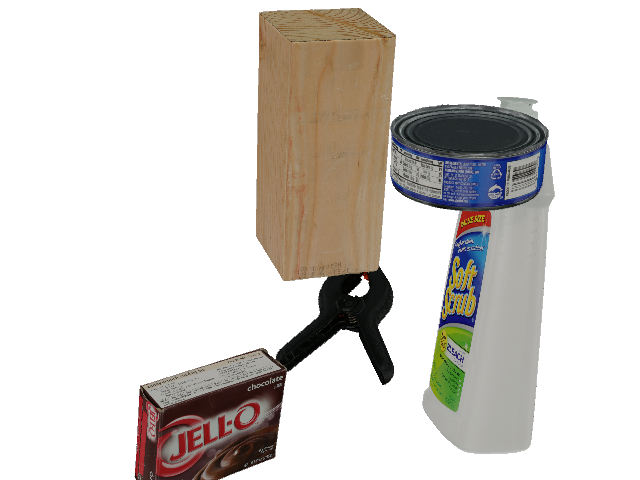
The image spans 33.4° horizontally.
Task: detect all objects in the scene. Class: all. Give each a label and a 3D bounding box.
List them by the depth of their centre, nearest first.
[{"bbox_3d":[0.081,-0.047,0.590,0.086,0.034,0.086,0,24,0],"label":"tuna can"},{"bbox_3d":[0.126,0.021,0.776,0.068,0.251,0.103,1,14,-13],"label":"bleach bottle"},{"bbox_3d":[-0.084,0.139,0.811,0.113,0.090,0.039,-16,39,-36],"label":"pudding box"},{"bbox_3d":[0.001,-0.081,0.893,0.090,0.206,0.091,-6,28,-17],"label":"wood block"},{"bbox_3d":[0.039,0.082,1.105,0.120,0.171,0.039,16,-39,18],"label":"clamp"}]
